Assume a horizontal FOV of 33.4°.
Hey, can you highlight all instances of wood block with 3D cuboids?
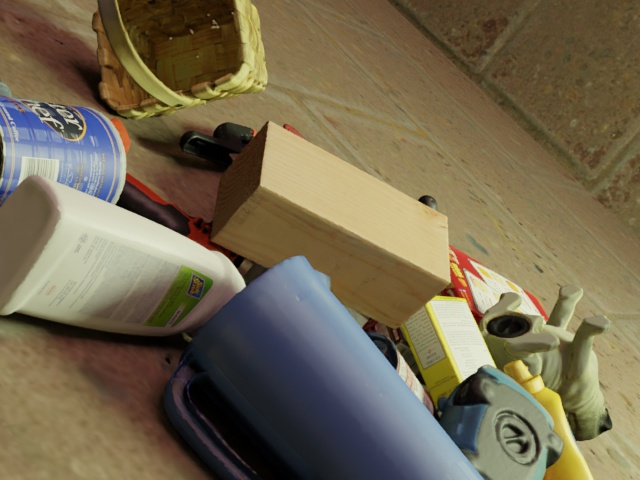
[{"bbox_3d":[0.012,-0.011,0.994,0.205,0.090,0.091,27,41,-22],"label":"wood block"}]

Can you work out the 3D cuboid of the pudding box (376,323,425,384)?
[{"bbox_3d":[0.110,0.117,1.183,0.113,0.039,0.090,31,22,-28],"label":"pudding box"}]

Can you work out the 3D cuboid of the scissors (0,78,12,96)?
[{"bbox_3d":[-0.290,-0.128,1.023,0.096,0.016,0.202,31,21,-27],"label":"scissors"}]

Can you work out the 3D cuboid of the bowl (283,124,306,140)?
[{"bbox_3d":[-0.013,-0.054,1.235,0.162,0.055,0.162,52,11,-15],"label":"bowl"}]

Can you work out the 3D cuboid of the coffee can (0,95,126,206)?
[{"bbox_3d":[-0.236,-0.061,0.838,0.103,0.103,0.140,47,20,20],"label":"coffee can"}]

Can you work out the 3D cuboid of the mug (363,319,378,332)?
[{"bbox_3d":[0.039,0.054,1.136,0.081,0.093,0.117,-52,122,-76],"label":"mug"}]

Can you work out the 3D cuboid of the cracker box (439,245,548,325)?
[{"bbox_3d":[0.214,0.102,1.361,0.213,0.072,0.164,30,23,-29],"label":"cracker box"}]

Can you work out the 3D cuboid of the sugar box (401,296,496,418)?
[{"bbox_3d":[0.148,0.145,1.105,0.093,0.048,0.176,8,57,-51],"label":"sugar box"}]

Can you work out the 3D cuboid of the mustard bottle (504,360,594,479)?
[{"bbox_3d":[0.224,0.208,1.034,0.096,0.058,0.191,95,-28,-84],"label":"mustard bottle"}]

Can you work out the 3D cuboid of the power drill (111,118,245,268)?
[{"bbox_3d":[-0.149,-0.034,1.011,0.187,0.057,0.184,39,18,1],"label":"power drill"}]

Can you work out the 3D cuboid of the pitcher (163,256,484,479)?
[{"bbox_3d":[0.006,0.145,0.819,0.243,0.149,0.145,48,5,13],"label":"pitcher"}]

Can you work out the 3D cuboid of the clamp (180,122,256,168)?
[{"bbox_3d":[-0.085,-0.084,1.270,0.164,0.036,0.210,46,15,-9],"label":"clamp"}]

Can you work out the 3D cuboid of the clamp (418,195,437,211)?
[{"bbox_3d":[0.108,0.040,1.297,0.039,0.120,0.171,17,47,-13],"label":"clamp"}]

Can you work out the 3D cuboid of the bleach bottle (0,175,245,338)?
[{"bbox_3d":[-0.144,0.035,0.832,0.068,0.102,0.250,44,10,38],"label":"bleach bottle"}]

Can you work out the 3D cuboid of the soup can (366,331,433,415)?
[{"bbox_3d":[0.054,0.135,0.941,0.102,0.068,0.068,55,2,-47],"label":"soup can"}]
